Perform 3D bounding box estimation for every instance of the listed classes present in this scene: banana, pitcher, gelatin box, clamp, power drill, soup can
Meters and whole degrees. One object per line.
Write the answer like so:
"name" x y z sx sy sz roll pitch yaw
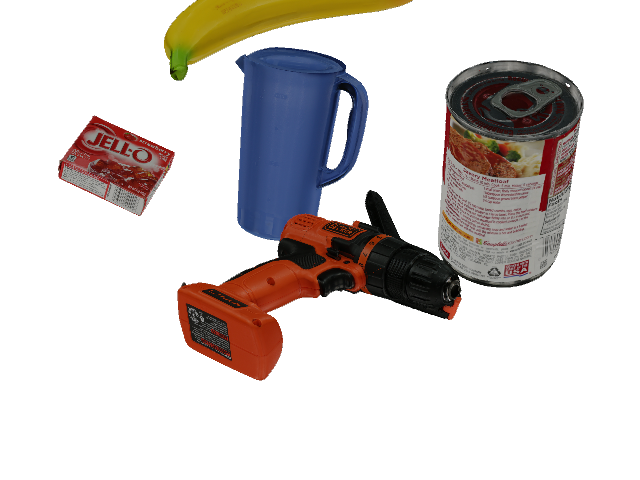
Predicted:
"banana" -0.029 -0.152 0.717 0.197 0.070 0.037 -26 -33 -25
"pitcher" -0.037 -0.125 1.410 0.144 0.243 0.149 -2 24 -23
"gelatin box" -0.195 -0.073 1.022 0.089 0.073 0.030 25 -45 -2
"clamp" 0.070 0.023 1.236 0.164 0.036 0.210 -20 50 -38
"power drill" -0.006 0.043 0.862 0.185 0.057 0.187 17 32 42
"soup can" 0.098 -0.034 0.563 0.068 0.102 0.068 -1 42 1
